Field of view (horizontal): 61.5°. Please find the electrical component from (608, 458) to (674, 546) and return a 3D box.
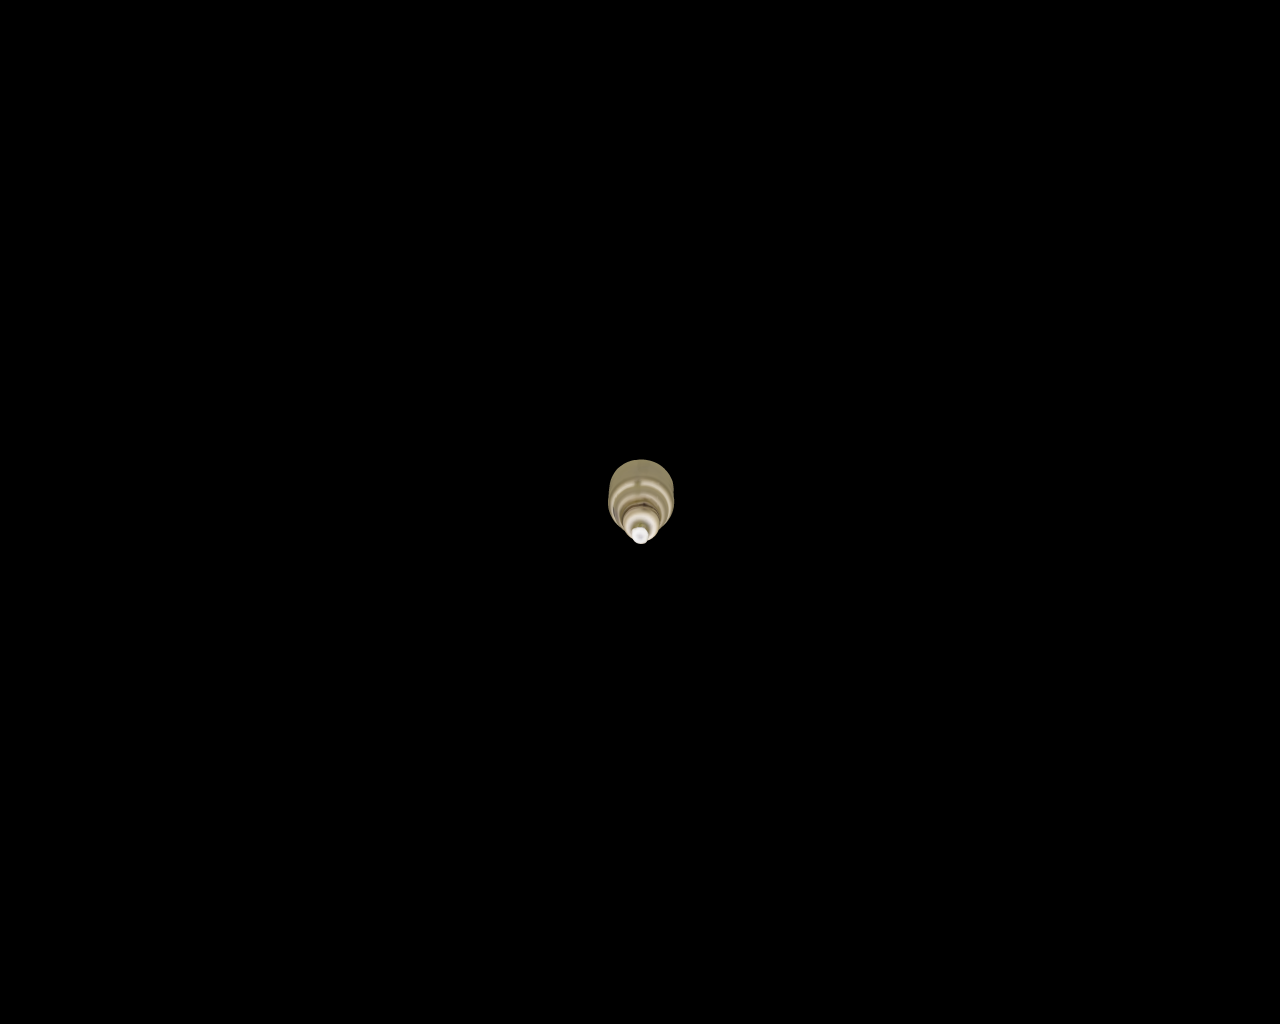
[{"bbox_3d":[0.001,-0.003,0.650,0.040,0.040,0.078,0,25,0],"label":"electrical component"}]
